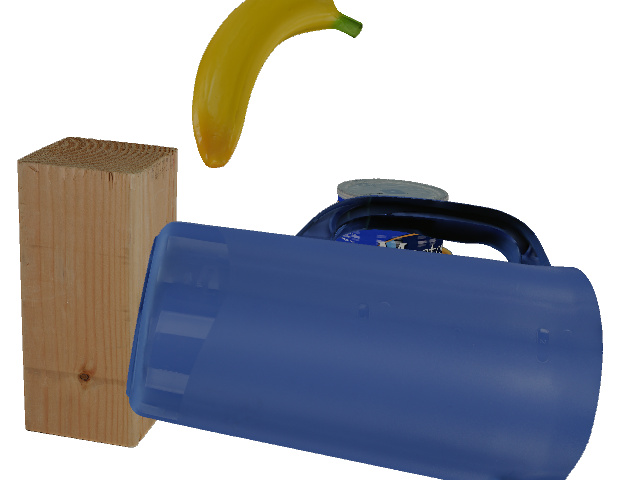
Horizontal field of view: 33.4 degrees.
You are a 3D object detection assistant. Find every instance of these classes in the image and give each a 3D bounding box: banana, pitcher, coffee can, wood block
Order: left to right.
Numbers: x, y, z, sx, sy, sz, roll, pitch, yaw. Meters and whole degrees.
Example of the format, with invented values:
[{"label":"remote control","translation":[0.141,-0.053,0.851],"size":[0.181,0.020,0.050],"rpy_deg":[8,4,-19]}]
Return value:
[{"label":"wood block","translation":[-0.163,0.036,0.791],"size":[0.091,0.206,0.090],"rpy_deg":[7,18,10]},{"label":"banana","translation":[-0.038,-0.125,0.708],"size":[0.197,0.069,0.037],"rpy_deg":[-50,0,-40]},{"label":"pitcher","translation":[0.022,0.052,0.598],"size":[0.242,0.145,0.149],"rpy_deg":[10,14,-6]},{"label":"coffee can","translation":[0.062,0.020,0.999],"size":[0.103,0.140,0.103],"rpy_deg":[3,14,-1]}]

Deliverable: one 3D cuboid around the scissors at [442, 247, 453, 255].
[{"label":"scissors","translation":[0.079,0.024,1.261],"size":[0.201,0.016,0.096],"rpy_deg":[-10,40,-44]}]
